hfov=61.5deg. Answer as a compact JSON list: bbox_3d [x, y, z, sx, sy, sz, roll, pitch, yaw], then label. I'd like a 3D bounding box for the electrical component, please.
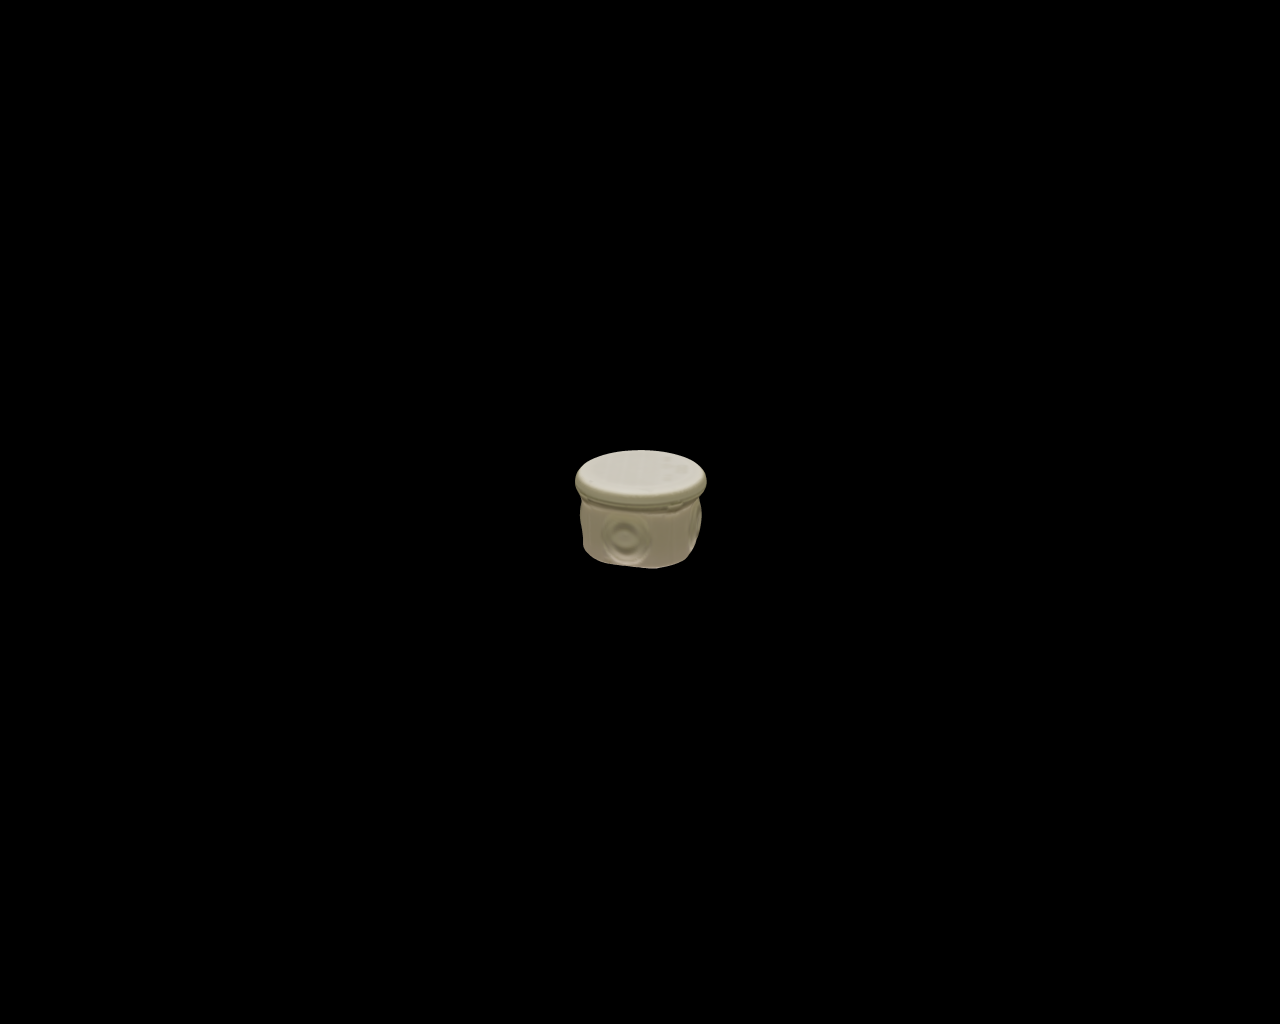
[{"bbox_3d":[0.001,-0.003,0.650,0.080,0.050,0.080,0,23,0],"label":"electrical component"}]
